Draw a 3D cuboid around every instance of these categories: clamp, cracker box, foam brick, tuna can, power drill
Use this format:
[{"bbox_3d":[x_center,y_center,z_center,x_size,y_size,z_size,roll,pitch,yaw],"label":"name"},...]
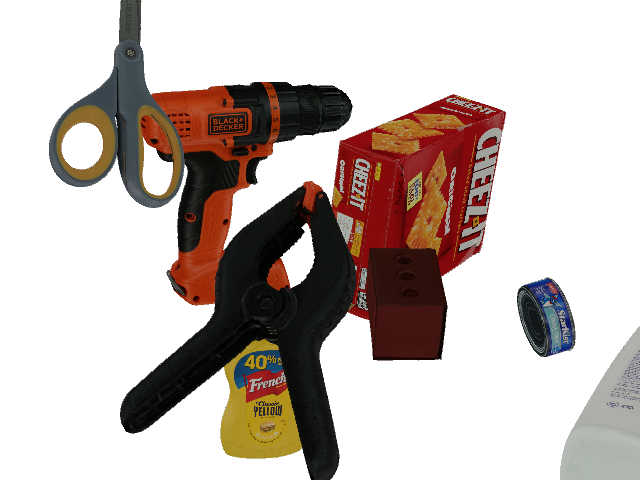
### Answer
[{"bbox_3d":[-0.020,0.049,0.581,0.120,0.171,0.039,23,-21,14],"label":"clamp"},{"bbox_3d":[0.093,-0.036,1.031,0.072,0.164,0.213,23,30,29],"label":"cracker box"},{"bbox_3d":[0.063,0.046,0.795,0.053,0.051,0.078,0,32,-2],"label":"foam brick"},{"bbox_3d":[0.253,0.087,1.202,0.033,0.086,0.086,-15,2,-7],"label":"tuna can"},{"bbox_3d":[-0.062,-0.044,0.919,0.184,0.188,0.057,-6,21,-20],"label":"power drill"}]

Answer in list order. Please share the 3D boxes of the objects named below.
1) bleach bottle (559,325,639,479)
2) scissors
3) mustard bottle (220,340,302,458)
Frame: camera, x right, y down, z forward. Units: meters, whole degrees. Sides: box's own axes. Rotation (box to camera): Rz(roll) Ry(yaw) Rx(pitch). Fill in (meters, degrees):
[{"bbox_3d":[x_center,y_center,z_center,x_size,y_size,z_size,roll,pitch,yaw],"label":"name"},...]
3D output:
[{"bbox_3d":[0.235,0.091,0.664,0.103,0.068,0.250,17,29,26],"label":"bleach bottle"},{"bbox_3d":[-0.144,-0.114,0.709,0.096,0.202,0.016,-9,-15,-28],"label":"scissors"},{"bbox_3d":[-0.063,0.153,1.224,0.096,0.192,0.058,0,18,-13],"label":"mustard bottle"}]
